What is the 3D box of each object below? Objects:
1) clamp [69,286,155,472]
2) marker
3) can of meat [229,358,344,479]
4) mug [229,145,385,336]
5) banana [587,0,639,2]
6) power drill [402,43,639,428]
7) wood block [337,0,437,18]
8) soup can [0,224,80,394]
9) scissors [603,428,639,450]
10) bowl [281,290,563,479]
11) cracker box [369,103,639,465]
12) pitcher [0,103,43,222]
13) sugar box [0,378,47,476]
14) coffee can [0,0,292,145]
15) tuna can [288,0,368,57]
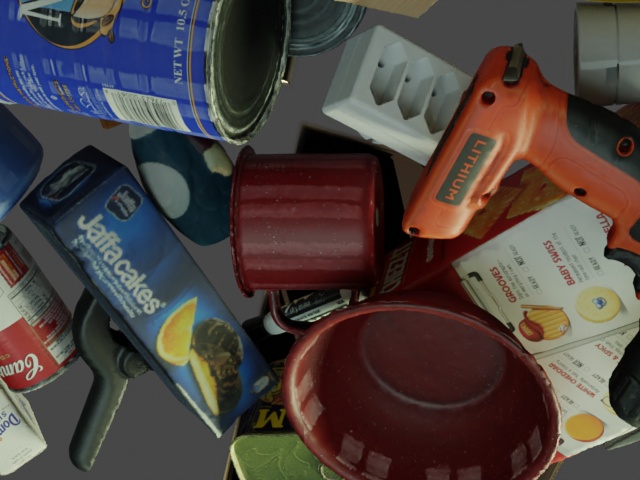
[{"bbox_3d":[-0.138,0.087,0.751,0.120,0.039,0.171,-27,120,-19],"label":"clamp"},{"bbox_3d":[-0.011,0.048,0.714,0.121,0.020,0.020,-25,116,42],"label":"marker"},{"bbox_3d":[-0.002,0.127,0.741,0.102,0.084,0.057,-5,123,18],"label":"can of meat"},{"bbox_3d":[-0.004,0.001,0.642,0.081,0.093,0.117,0,96,9],"label":"mug"},{"bbox_3d":[0.148,-0.153,0.534,0.198,0.037,0.069,-4,101,15],"label":"banana"},{"bbox_3d":[0.141,-0.002,0.543,0.187,0.057,0.185,24,121,-1],"label":"power drill"},{"bbox_3d":[0.070,-0.201,0.463,0.206,0.090,0.090,-40,68,34],"label":"wood block"},{"bbox_3d":[-0.219,0.048,0.752,0.069,0.068,0.102,-17,119,25],"label":"soup can"},{"bbox_3d":[0.264,0.080,0.681,0.202,0.016,0.096,-18,117,25],"label":"scissors"},{"bbox_3d":[0.061,0.083,0.625,0.162,0.055,0.162,9,127,12],"label":"bowl"},{"bbox_3d":[0.161,0.032,0.639,0.214,0.072,0.164,-33,110,33],"label":"cracker box"},{"bbox_3d":[-0.277,-0.104,0.628,0.242,0.145,0.149,46,146,-23],"label":"pitcher"},{"bbox_3d":[-0.272,0.084,0.775,0.048,0.093,0.176,-34,116,-13],"label":"sugar box"},{"bbox_3d":[-0.098,-0.110,0.545,0.140,0.102,0.103,12,127,17],"label":"coffee can"},{"bbox_3d":[-0.012,-0.144,0.580,0.086,0.033,0.086,7,127,10],"label":"tuna can"}]
